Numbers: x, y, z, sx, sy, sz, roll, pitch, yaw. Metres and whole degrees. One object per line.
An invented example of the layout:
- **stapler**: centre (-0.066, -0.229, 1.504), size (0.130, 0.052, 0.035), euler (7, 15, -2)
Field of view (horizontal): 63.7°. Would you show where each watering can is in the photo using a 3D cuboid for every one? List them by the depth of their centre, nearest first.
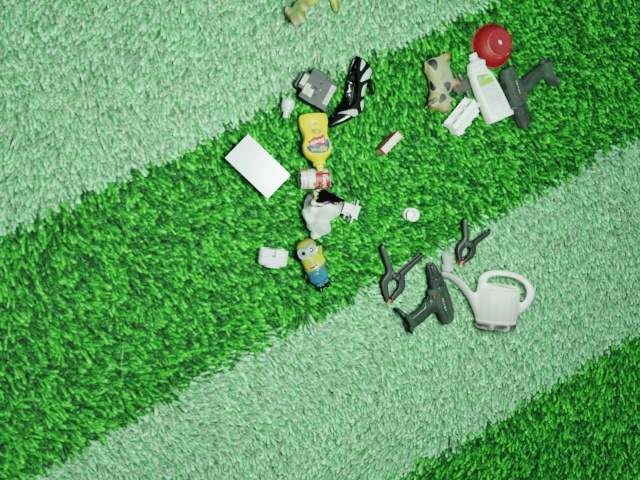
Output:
- **watering can**: centre (0.597, 0.217, 1.856), size (0.348, 0.224, 0.104), euler (5, 3, -3)

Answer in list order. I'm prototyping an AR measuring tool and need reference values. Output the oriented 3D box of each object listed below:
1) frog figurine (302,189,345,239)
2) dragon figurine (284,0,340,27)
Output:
- **frog figurine**: centre (0.005, -0.087, 1.722), size (0.138, 0.155, 0.125), euler (-19, 51, -31)
- **dragon figurine**: centre (-0.022, -0.881, 1.657), size (0.243, 0.410, 0.122), euler (10, 0, -4)
